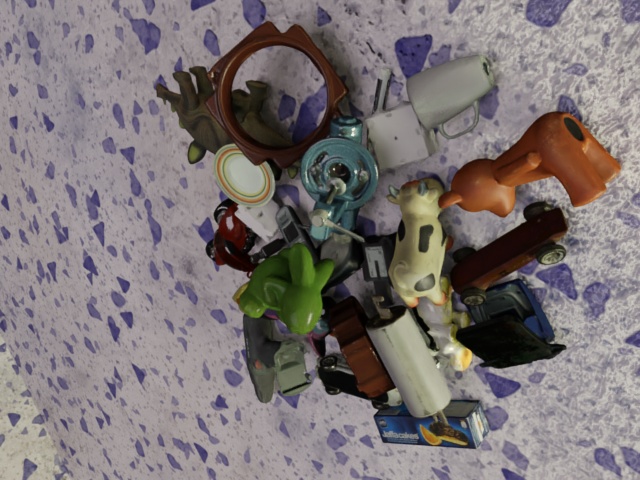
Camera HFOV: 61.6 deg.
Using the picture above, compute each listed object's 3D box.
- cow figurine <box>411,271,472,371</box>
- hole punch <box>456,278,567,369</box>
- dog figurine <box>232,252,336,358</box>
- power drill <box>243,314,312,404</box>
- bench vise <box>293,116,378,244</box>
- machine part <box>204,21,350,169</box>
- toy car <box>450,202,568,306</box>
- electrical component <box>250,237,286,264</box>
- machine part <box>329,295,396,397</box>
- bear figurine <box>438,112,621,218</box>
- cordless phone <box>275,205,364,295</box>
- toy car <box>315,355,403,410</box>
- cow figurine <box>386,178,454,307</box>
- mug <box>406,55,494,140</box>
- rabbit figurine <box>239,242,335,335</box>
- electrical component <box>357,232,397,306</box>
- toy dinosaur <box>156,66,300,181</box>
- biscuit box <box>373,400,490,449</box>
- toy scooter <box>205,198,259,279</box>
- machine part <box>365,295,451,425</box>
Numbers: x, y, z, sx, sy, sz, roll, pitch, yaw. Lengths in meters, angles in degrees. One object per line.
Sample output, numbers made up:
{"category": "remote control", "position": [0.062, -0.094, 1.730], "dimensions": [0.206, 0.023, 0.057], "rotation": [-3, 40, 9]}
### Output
{"category": "cow figurine", "position": [0.195, 0.135, 0.894], "dimensions": [0.098, 0.068, 0.167], "rotation": [-5, 100, 46]}
{"category": "hole punch", "position": [0.284, 0.130, 0.821], "dimensions": [0.115, 0.092, 0.142], "rotation": [41, 133, -21]}
{"category": "dog figurine", "position": [-0.055, 0.142, 1.077], "dimensions": [0.219, 0.108, 0.191], "rotation": [50, 129, 10]}
{"category": "power drill", "position": [-0.097, 0.268, 1.156], "dimensions": [0.207, 0.086, 0.231], "rotation": [7, 107, 65]}
{"category": "bench vise", "position": [0.021, -0.064, 0.825], "dimensions": [0.129, 0.241, 0.223], "rotation": [18, 123, 4]}
{"category": "machine part", "position": [-0.069, -0.233, 0.879], "dimensions": [0.201, 0.087, 0.201], "rotation": [-36, 100, 12]}
{"category": "toy car", "position": [0.273, 0.024, 0.783], "dimensions": [0.202, 0.053, 0.089], "rotation": [-39, 37, 39]}
{"category": "electrical component", "position": [-0.099, 0.018, 1.090], "dimensions": [0.021, 0.094, 0.063], "rotation": [58, 169, 2]}
{"category": "machine part", "position": [0.073, 0.186, 0.945], "dimensions": [0.056, 0.179, 0.179], "rotation": [-27, 89, 8]}
{"category": "bear figurine", "position": [0.268, -0.076, 0.720], "dimensions": [0.132, 0.120, 0.196], "rotation": [53, 133, 5]}
{"category": "cordless phone", "position": [-0.002, -0.003, 0.993], "dimensions": [0.146, 0.089, 0.184], "rotation": [-41, 76, 41]}
{"category": "toy car", "position": [0.073, 0.276, 1.057], "dimensions": [0.202, 0.056, 0.073], "rotation": [5, 116, 39]}
{"category": "cow figurine", "position": [0.149, -0.007, 0.822], "dimensions": [0.086, 0.127, 0.195], "rotation": [-2, 64, 36]}
{"category": "mug", "position": [0.191, -0.204, 0.758], "dimensions": [0.107, 0.081, 0.109], "rotation": [-24, 86, 33]}
{"category": "rabbit figurine", "position": [-0.037, 0.091, 0.913], "dimensions": [0.159, 0.121, 0.170], "rotation": [-60, 31, 4]}
{"category": "electrical component", "position": [0.112, 0.048, 0.908], "dimensions": [0.075, 0.048, 0.119], "rotation": [-12, 94, 46]}
{"category": "toy dinosaur", "position": [-0.152, -0.202, 1.029], "dimensions": [0.472, 0.105, 0.198], "rotation": [27, 130, 25]}
{"category": "biscuit box", "position": [0.197, 0.331, 0.974], "dimensions": [0.203, 0.059, 0.062], "rotation": [-15, 97, 42]}
{"category": "toy scooter", "position": [-0.173, 0.007, 1.140], "dimensions": [0.135, 0.075, 0.183], "rotation": [43, 132, 19]}
{"category": "machine part", "position": [0.143, 0.196, 0.871], "dimensions": [0.079, 0.079, 0.243], "rotation": [-22, 100, 42]}
